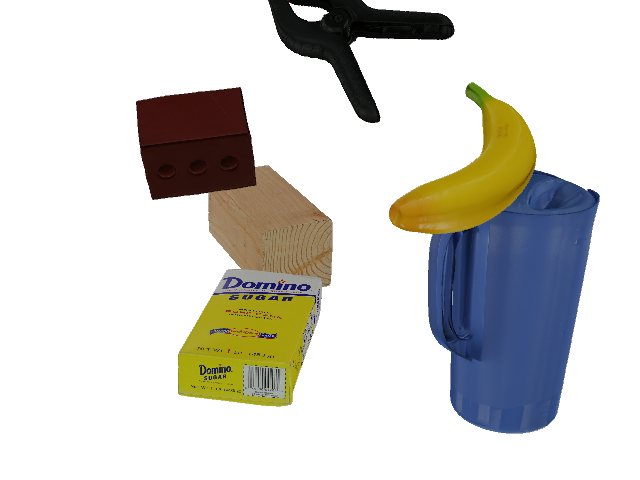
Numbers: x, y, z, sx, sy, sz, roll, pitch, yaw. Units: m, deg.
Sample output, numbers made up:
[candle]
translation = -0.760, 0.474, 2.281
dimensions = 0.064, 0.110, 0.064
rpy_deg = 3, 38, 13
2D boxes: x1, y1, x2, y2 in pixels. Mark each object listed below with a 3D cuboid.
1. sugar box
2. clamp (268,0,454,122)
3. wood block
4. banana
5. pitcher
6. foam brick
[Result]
[sugar box]
translation = -0.056, 0.078, 0.916
dimensions = 0.093, 0.048, 0.176
rpy_deg = 6, 24, 6
[clamp]
translation = 0.028, -0.188, 0.932
dimensions = 0.120, 0.171, 0.039
rpy_deg = -39, -21, -18
[wood block]
translation = -0.068, -0.016, 1.353
dimensions = 0.090, 0.090, 0.206
rpy_deg = -10, 26, -22
[banana]
translation = 0.105, -0.048, 0.716
dimensions = 0.070, 0.037, 0.197
rpy_deg = 18, 35, 13
[pitcher]
translation = 0.178, 0.061, 1.027
dimensions = 0.149, 0.243, 0.145
rpy_deg = 5, 21, 8
[foam brick]
translation = -0.088, -0.069, 0.756
dimensions = 0.078, 0.051, 0.053
rpy_deg = -8, -40, -4
